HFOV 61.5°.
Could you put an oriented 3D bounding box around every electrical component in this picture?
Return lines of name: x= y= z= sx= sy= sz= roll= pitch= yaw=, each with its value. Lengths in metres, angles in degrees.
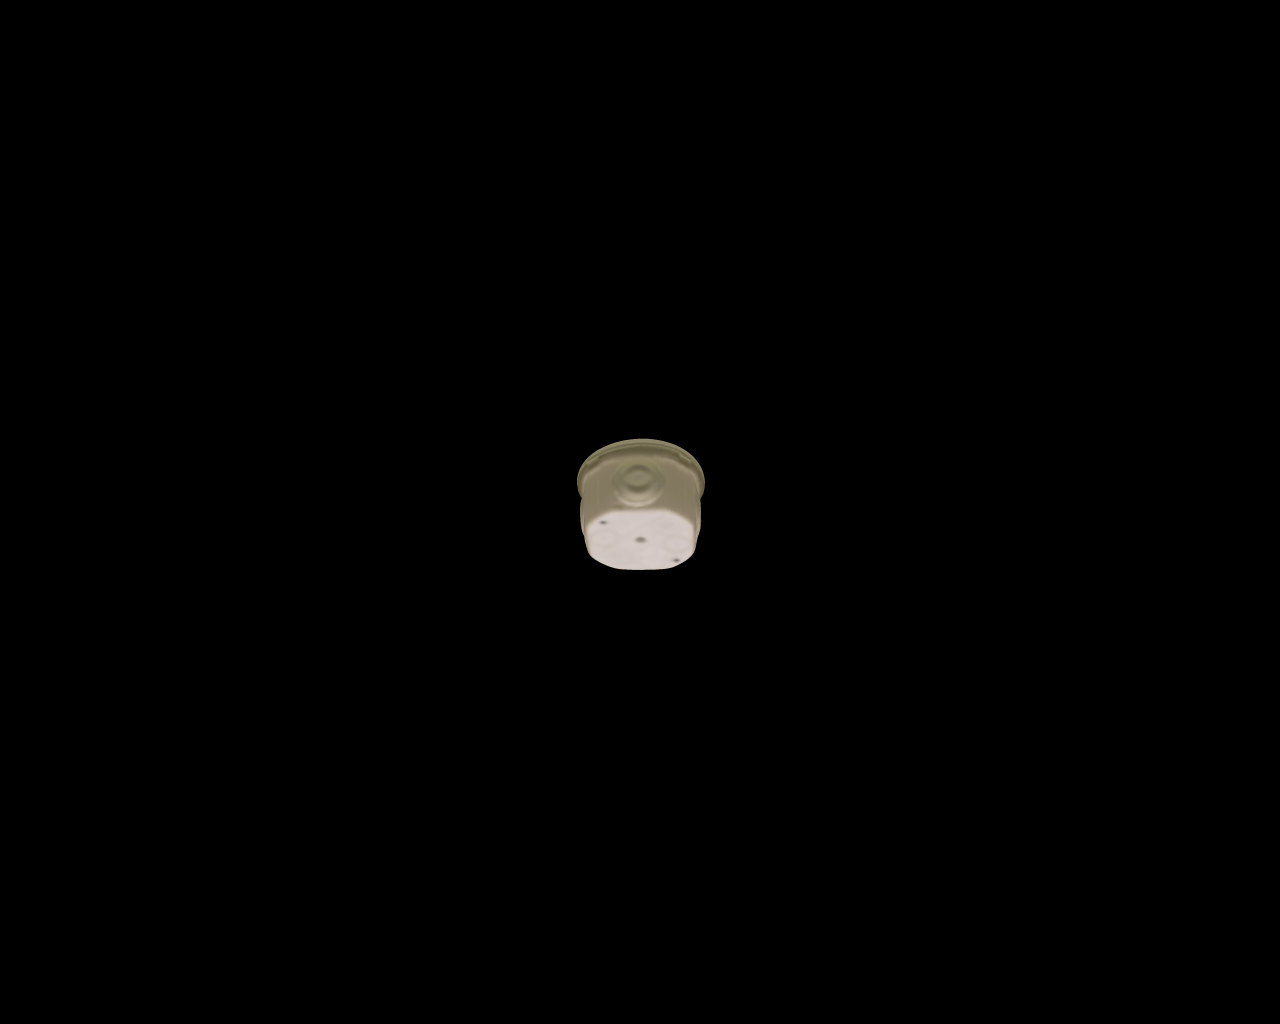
electrical component: x=0.001 y=-0.003 z=0.650 sx=0.080 sy=0.051 sz=0.080 roll=0 pitch=-35 yaw=0
